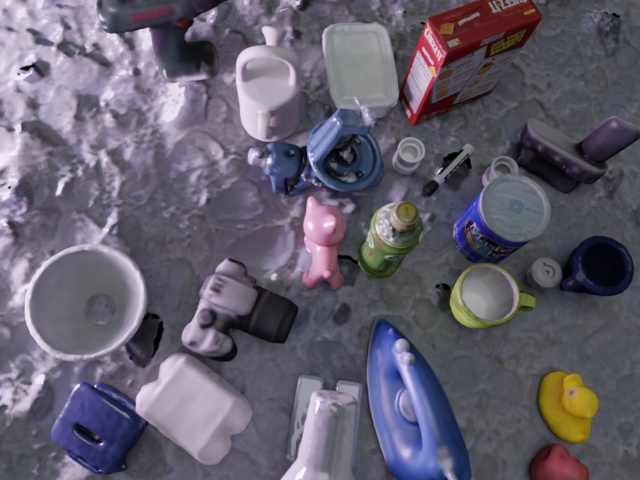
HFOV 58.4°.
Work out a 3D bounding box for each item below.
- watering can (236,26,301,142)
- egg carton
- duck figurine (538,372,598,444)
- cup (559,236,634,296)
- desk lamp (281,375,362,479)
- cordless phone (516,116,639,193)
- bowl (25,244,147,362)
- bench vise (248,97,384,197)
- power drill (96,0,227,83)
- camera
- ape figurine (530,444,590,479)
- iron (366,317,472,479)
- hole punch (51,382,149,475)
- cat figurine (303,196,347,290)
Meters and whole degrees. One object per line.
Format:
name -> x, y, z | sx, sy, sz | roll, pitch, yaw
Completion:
watering can -> -0.080, -0.246, 0.885 | 0.101, 0.194, 0.173 | -16, 75, -8
egg carton -> -0.174, 0.233, 0.801 | 0.150, 0.069, 0.107 | 34, 74, 6
duck figurine -> 0.370, 0.242, 0.830 | 0.077, 0.086, 0.104 | -8, 74, -6
cup -> 0.406, 0.055, 0.883 | 0.118, 0.095, 0.091 | -27, 77, -11
desk lamp -> 0.002, 0.272, 0.727 | 0.118, 0.213, 0.203 | 8, 73, -1
cordless phone -> 0.405, -0.164, 0.901 | 0.147, 0.185, 0.094 | 28, 74, 5
bowl -> -0.327, 0.094, 0.829 | 0.167, 0.075, 0.167 | 1, 73, -4
bench vise -> 0.004, -0.123, 0.841 | 0.207, 0.220, 0.121 | -18, 75, -9
power drill -> -0.215, -0.338, 0.895 | 0.229, 0.208, 0.075 | -10, 74, -7
camera -> -0.109, 0.112, 0.825 | 0.137, 0.101, 0.143 | 22, 73, 3
ape figurine -> 0.342, 0.326, 0.799 | 0.076, 0.092, 0.078 | 2, 73, -3
iron -> 0.130, 0.220, 0.790 | 0.119, 0.141, 0.258 | -17, 75, -9
hole punch -> -0.298, 0.256, 0.774 | 0.108, 0.091, 0.101 | 30, 74, 5
cat figurine -> 0.008, 0.003, 0.857 | 0.067, 0.118, 0.128 | -1, 73, -4
